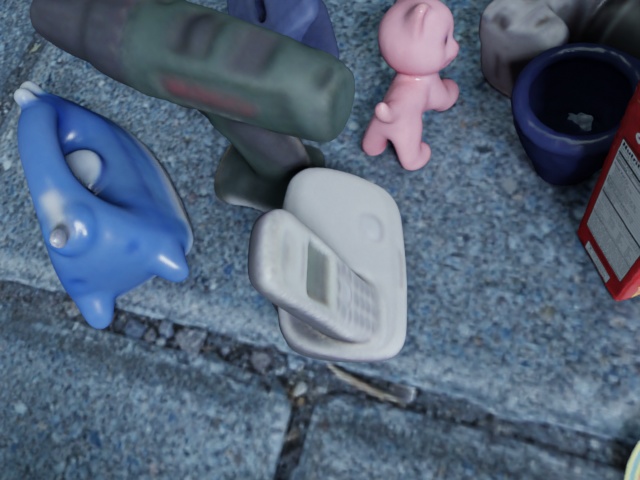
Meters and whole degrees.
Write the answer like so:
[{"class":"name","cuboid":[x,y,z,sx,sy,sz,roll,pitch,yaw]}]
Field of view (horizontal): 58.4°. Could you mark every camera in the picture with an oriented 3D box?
[{"class":"camera","cuboid":[0.221,-0.172,0.454,0.143,0.101,0.136,-40,64,-3]}]

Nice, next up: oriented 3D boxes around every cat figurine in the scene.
[{"class":"cat figurine","cuboid":[0.073,-0.141,0.471,0.067,0.118,0.128,19,74,22]}]

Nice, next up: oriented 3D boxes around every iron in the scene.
[{"class":"iron","cuboid":[-0.214,-0.060,0.502,0.118,0.142,0.258,-31,63,1]}]

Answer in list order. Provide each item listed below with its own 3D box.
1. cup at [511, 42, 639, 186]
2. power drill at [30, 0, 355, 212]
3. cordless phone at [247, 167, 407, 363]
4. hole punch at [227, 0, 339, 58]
[{"class":"cup","cuboid":[0.200,-0.088,0.427,0.117,0.095,0.091,-21,64,6]},{"class":"power drill","cuboid":[-0.076,-0.100,0.444,0.229,0.209,0.076,14,72,20]},{"class":"cordless phone","cuboid":[0.004,0.001,0.393,0.094,0.185,0.147,-7,66,12]},{"class":"hole punch","cuboid":[-0.043,-0.212,0.547,0.101,0.091,0.108,-18,64,7]}]
